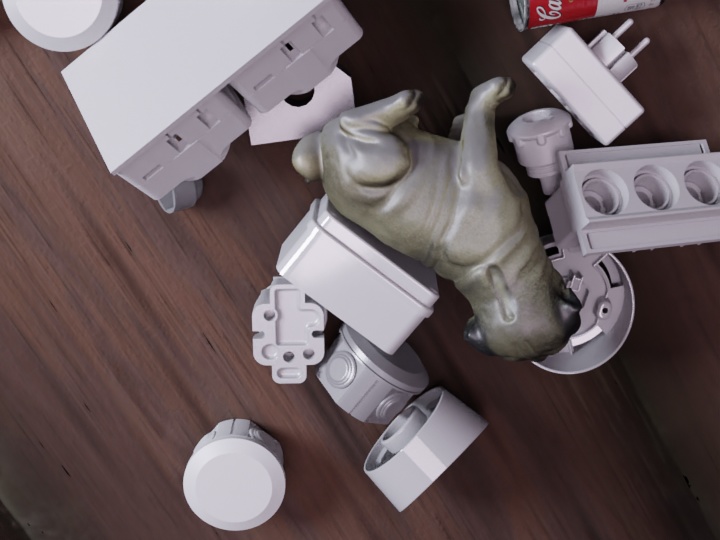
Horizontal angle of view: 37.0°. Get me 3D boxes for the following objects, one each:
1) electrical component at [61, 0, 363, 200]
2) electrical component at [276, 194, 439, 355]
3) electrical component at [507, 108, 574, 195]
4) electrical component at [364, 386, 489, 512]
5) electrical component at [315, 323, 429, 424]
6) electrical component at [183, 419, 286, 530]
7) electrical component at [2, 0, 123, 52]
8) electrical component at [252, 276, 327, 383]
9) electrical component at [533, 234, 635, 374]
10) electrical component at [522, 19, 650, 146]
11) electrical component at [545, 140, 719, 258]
[{"bbox_3d":[-0.101,-0.147,0.742,0.186,0.105,0.060,-37,148,9],"label":"electrical component"},{"bbox_3d":[0.000,0.000,0.808,0.113,0.078,0.057,37,105,-11],"label":"electrical component"},{"bbox_3d":[0.139,-0.087,0.804,0.048,0.048,0.062,-17,115,4],"label":"electrical component"},{"bbox_3d":[0.052,0.141,0.842,0.064,0.099,0.099,44,101,-6],"label":"electrical component"},{"bbox_3d":[0.009,0.077,0.830,0.080,0.080,0.051,35,108,-10],"label":"electrical component"},{"bbox_3d":[-0.099,0.164,0.866,0.080,0.051,0.080,0,106,-1],"label":"electrical component"},{"bbox_3d":[-0.207,-0.197,0.761,0.080,0.051,0.080,0,106,-1],"label":"electrical component"},{"bbox_3d":[-0.054,0.040,0.829,0.058,0.057,0.078,-1,106,-1],"label":"electrical component"},{"bbox_3d":[0.158,0.022,0.825,0.099,0.064,0.099,0,106,-1],"label":"electrical component"},{"bbox_3d":[0.176,-0.149,0.785,0.076,0.047,0.083,-43,103,10],"label":"electrical component"},{"bbox_3d":[0.204,-0.049,0.787,0.121,0.063,0.078,-6,71,-16],"label":"electrical component"}]
